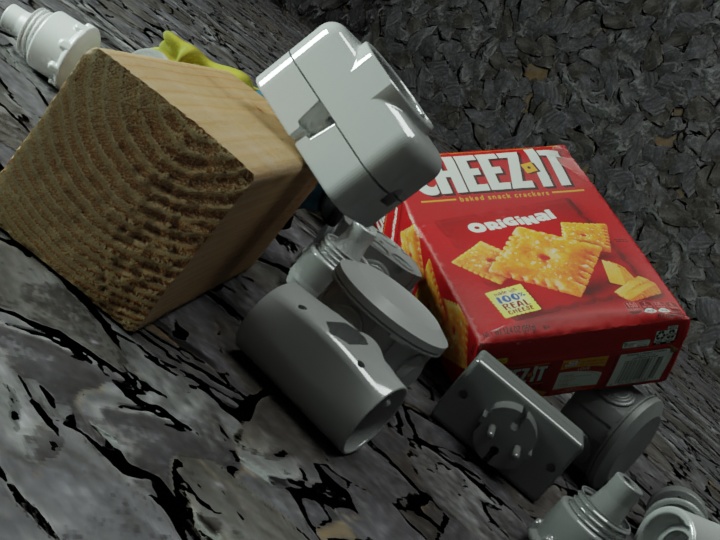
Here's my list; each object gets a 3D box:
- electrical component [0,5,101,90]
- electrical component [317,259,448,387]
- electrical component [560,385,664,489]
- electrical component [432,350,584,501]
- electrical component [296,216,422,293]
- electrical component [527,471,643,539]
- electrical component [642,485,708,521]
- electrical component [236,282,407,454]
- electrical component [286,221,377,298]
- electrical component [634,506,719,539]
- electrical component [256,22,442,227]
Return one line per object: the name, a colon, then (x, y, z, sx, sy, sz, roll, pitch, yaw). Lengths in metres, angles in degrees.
electrical component: (-0.207, -0.152, 0.713, 0.062, 0.048, 0.048, 32, 11, 1)
electrical component: (0.008, 0.035, 0.632, 0.080, 0.051, 0.080, 37, 11, -9)
electrical component: (0.181, 0.116, 0.788, 0.051, 0.080, 0.080, 39, 10, 28)
electrical component: (0.089, 0.097, 0.650, 0.083, 0.047, 0.076, 40, 11, 6)
electrical component: (0.000, 0.000, 0.744, 0.080, 0.051, 0.080, 37, 11, -9)
electrical component: (0.124, 0.135, 0.572, 0.048, 0.062, 0.048, 37, 11, -9)
electrical component: (0.224, 0.179, 0.762, 0.045, 0.045, 0.055, 42, 11, 14)
electrical component: (-0.012, 0.048, 0.536, 0.077, 0.043, 0.079, 43, 12, 20)
electrical component: (-0.015, -0.003, 0.681, 0.043, 0.062, 0.043, 37, 12, -9)
electrical component: (0.206, 0.180, 0.679, 0.047, 0.055, 0.055, 29, 14, -26)
electrical component: (-0.002, -0.079, 0.564, 0.095, 0.059, 0.054, 58, 13, 19)
